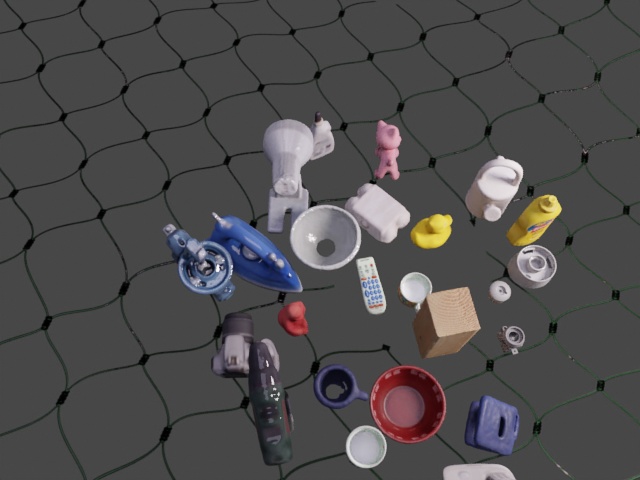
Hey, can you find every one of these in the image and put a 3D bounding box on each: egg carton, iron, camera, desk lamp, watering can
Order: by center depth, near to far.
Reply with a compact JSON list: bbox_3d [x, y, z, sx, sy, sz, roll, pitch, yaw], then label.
[{"bbox_3d":[-0.164,0.228,1.255,0.143,0.101,0.137,-3,67,-1],"label":"camera"},{"bbox_3d":[-0.147,0.027,1.318,0.258,0.141,0.119,32,71,13],"label":"iron"},{"bbox_3d":[-0.074,-0.146,1.352,0.118,0.213,0.203,0,67,0],"label":"desk lamp"},{"bbox_3d":[0.417,-0.125,1.355,0.101,0.194,0.173,-7,67,-3],"label":"watering can"},{"bbox_3d":[0.138,-0.065,1.397,0.150,0.069,0.107,39,72,15],"label":"egg carton"}]

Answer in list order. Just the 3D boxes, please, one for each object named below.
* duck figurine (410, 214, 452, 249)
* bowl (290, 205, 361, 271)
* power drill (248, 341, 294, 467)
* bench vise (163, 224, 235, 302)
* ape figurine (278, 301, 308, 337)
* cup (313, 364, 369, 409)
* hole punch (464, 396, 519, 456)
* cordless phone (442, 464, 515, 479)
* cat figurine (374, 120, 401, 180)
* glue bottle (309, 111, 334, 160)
[{"bbox_3d":[0.270,-0.028,1.372,0.104,0.086,0.077,-22,69,-9],"label":"duck figurine"},{"bbox_3d":[0.013,0.005,1.364,0.167,0.075,0.167,0,67,0],"label":"bowl"},{"bbox_3d":[-0.100,0.334,1.151,0.075,0.208,0.229,-12,67,-5],"label":"power drill"},{"bbox_3d":[-0.288,0.039,1.270,0.207,0.220,0.121,26,69,11],"label":"bench vise"},{"bbox_3d":[-0.058,0.171,1.284,0.076,0.092,0.078,22,69,9],"label":"ape figurine"},{"bbox_3d":[0.045,0.321,1.219,0.117,0.095,0.092,16,68,7],"label":"cup"},{"bbox_3d":[0.364,0.387,1.194,0.101,0.091,0.109,14,68,6],"label":"hole punch"},{"bbox_3d":[0.321,0.479,1.103,0.147,0.185,0.094,-3,67,-1],"label":"cordless phone"},{"bbox_3d":[0.172,-0.233,1.442,0.067,0.118,0.128,-1,67,0],"label":"cat figurine"},{"bbox_3d":[-0.003,-0.266,1.425,0.078,0.173,0.037,-24,69,-10],"label":"glue bottle"}]
